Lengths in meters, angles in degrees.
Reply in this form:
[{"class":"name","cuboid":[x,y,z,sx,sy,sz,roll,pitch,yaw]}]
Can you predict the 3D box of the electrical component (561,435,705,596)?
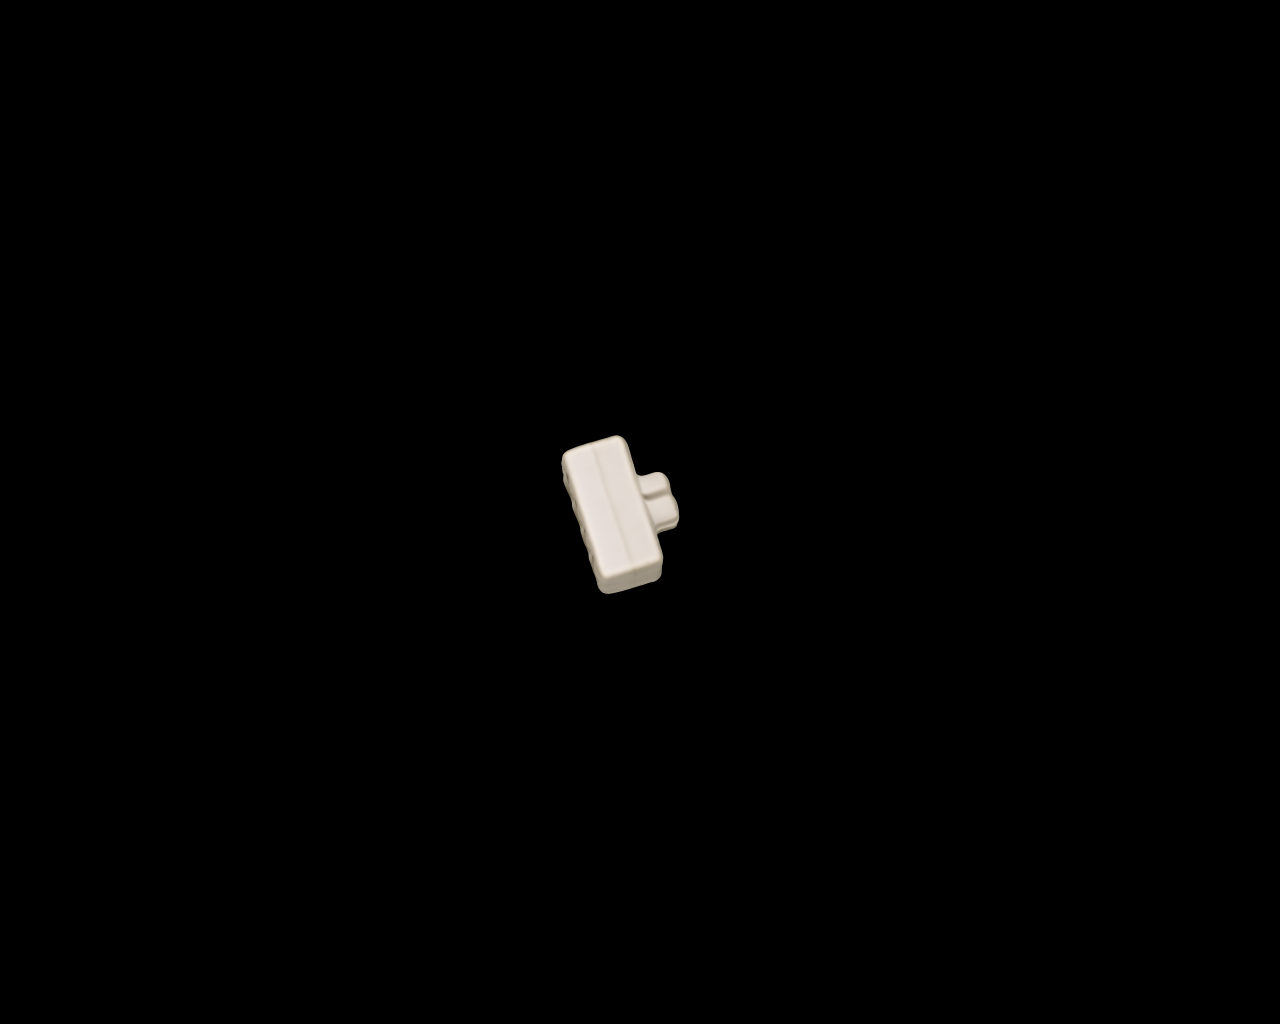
[{"class":"electrical component","cuboid":[0.001,-0.003,0.650,0.076,0.083,0.047,-17,-15,-5]}]
